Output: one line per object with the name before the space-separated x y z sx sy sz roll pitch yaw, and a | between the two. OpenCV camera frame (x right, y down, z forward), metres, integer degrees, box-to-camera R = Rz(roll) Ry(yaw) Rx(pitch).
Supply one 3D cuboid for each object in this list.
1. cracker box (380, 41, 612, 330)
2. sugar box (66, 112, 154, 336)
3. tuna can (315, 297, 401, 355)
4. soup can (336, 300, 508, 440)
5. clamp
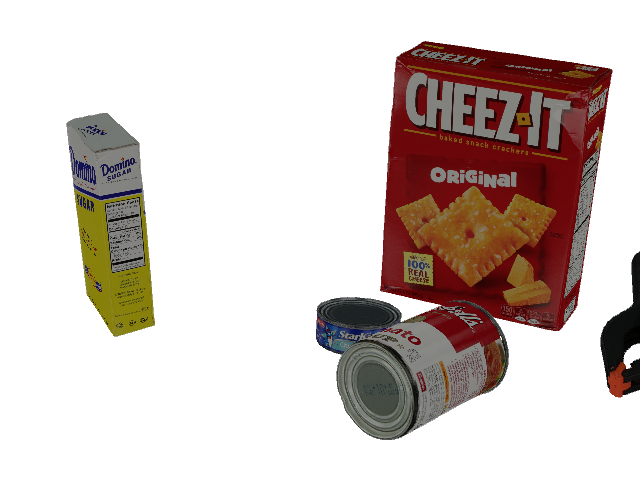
cracker box | 0.140 -0.044 0.889 0.164 0.214 0.072 13 27 23
sugar box | -0.185 -0.014 0.940 0.048 0.176 0.093 -16 28 -23
tuna can | 0.038 0.087 1.076 0.086 0.034 0.086 3 16 -1
soup can | 0.068 0.085 0.706 0.069 0.068 0.102 0 12 44
clamp | 0.301 0.071 0.970 0.171 0.039 0.120 -34 38 -26
